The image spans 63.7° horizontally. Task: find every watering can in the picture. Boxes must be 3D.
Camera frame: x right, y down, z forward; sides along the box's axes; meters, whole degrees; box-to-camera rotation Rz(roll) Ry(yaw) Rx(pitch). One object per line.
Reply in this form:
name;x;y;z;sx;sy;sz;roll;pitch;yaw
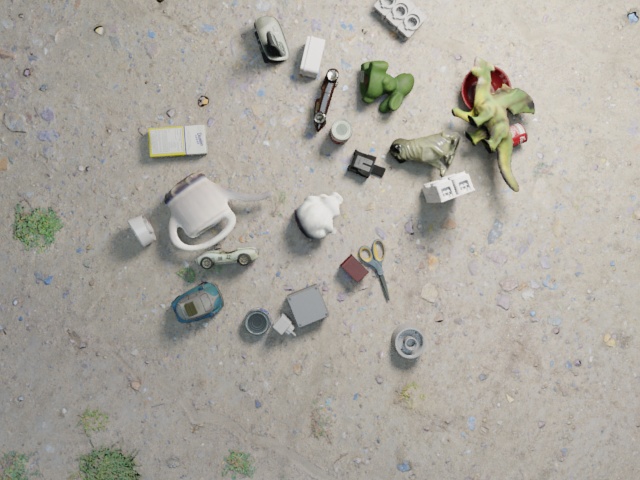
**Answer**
watering can;-0.336;-0.117;1.605;0.348;0.104;0.224;-36;91;-1

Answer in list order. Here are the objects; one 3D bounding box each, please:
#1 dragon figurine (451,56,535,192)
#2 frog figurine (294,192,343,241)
dragon figurine;0.567;-0.374;1.585;0.244;0.122;0.409;-36;94;-8
frog figurine;0.005;-0.081;1.613;0.158;0.122;0.139;-31;73;11
